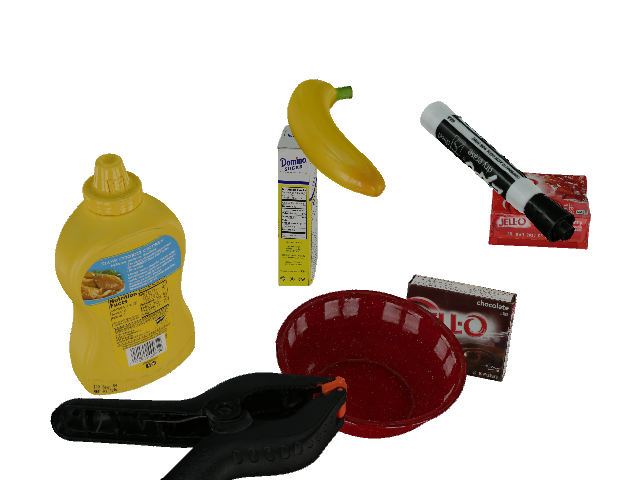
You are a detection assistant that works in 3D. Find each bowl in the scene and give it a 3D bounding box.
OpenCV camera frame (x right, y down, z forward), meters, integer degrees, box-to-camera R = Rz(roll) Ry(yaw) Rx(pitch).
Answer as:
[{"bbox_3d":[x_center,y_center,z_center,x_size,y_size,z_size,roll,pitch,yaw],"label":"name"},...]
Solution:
[{"bbox_3d":[0.040,0.114,0.907,0.162,0.055,0.162,5,39,-4],"label":"bowl"}]

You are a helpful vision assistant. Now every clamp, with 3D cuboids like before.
[{"bbox_3d":[-0.055,0.115,0.596,0.171,0.039,0.120,-9,35,-20],"label":"clamp"}]

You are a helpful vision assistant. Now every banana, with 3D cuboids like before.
[{"bbox_3d":[0.008,-0.098,0.927,0.069,0.037,0.198,-2,34,-6],"label":"banana"}]

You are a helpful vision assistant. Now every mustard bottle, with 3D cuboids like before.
[{"bbox_3d":[-0.145,0.021,0.783,0.096,0.192,0.058,-22,43,-26],"label":"mustard bottle"}]

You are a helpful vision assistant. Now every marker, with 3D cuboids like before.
[{"bbox_3d":[0.100,-0.039,0.604,0.020,0.020,0.121,0,37,-43],"label":"marker"}]

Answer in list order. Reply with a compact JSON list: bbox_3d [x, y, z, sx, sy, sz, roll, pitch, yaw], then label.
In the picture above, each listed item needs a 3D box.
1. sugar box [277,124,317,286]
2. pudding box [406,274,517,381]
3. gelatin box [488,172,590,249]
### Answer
[{"bbox_3d":[-0.027,-0.043,1.272,0.048,0.176,0.093,0,23,5],"label":"sugar box"},{"bbox_3d":[0.143,0.091,1.117,0.113,0.090,0.039,9,21,13],"label":"pudding box"},{"bbox_3d":[0.168,-0.025,0.821,0.073,0.030,0.089,4,25,10],"label":"gelatin box"}]
